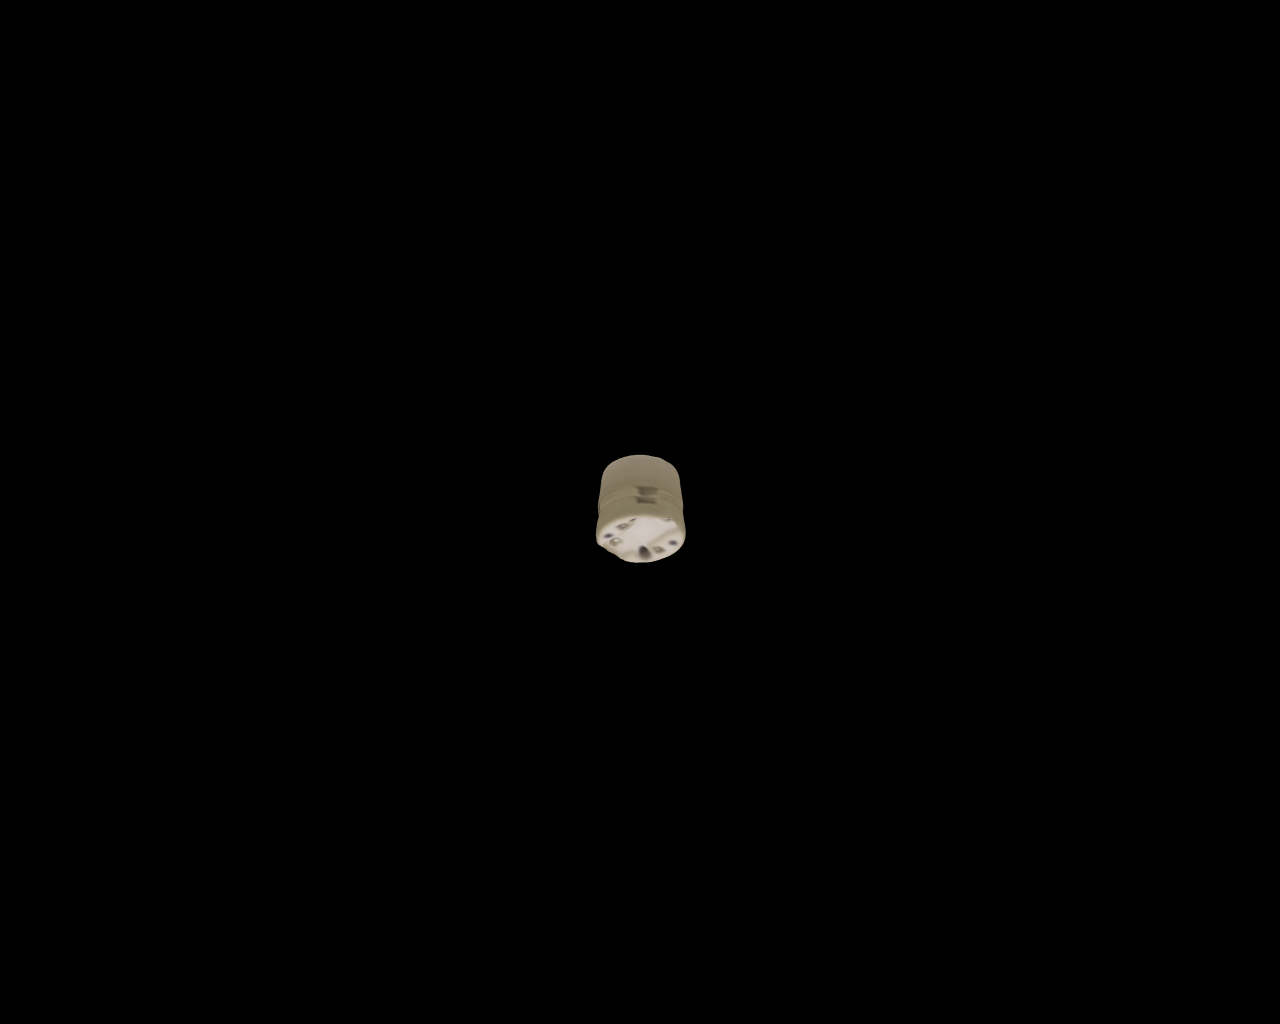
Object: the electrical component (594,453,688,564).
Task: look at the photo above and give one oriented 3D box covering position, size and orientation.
[{"bbox_3d":[0.001,-0.003,0.650,0.055,0.047,0.055,0,-33,0],"label":"electrical component"}]
